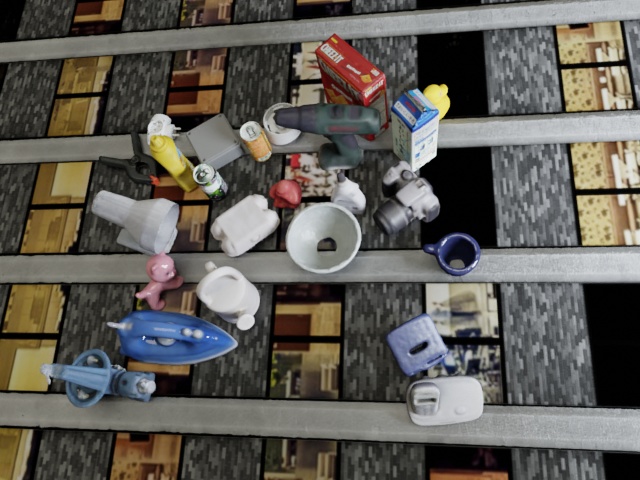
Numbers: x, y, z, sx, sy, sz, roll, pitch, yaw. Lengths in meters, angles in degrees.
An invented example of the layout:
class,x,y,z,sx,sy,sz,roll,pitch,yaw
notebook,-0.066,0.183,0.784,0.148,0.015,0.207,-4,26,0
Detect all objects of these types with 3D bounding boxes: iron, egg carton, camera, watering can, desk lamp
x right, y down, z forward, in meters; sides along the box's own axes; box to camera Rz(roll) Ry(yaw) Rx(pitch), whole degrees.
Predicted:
class,x,y,z,sx,sy,sz,roll,pitch,yaw
iron,-0.318,0.202,1.226,0.258,0.141,0.118,2,70,10
egg carton,-0.172,-0.033,1.328,0.150,0.069,0.107,-37,69,-5
camera,0.176,-0.087,1.274,0.137,0.101,0.143,-37,69,-5
watering can,-0.194,0.112,1.210,0.172,0.194,0.101,29,77,18
desk lamp,-0.401,-0.035,1.287,0.202,0.214,0.118,17,73,15

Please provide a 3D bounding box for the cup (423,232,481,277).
class,x,y,z,sx,sy,sz,roll,pitch,yaw
cup,0.276,0.039,1.215,0.117,0.095,0.092,10,72,13

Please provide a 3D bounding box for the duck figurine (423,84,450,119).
class,x,y,z,sx,sy,sz,roll,pitch,yaw
duck figurine,0.260,-0.330,1.358,0.104,0.086,0.077,-31,68,-3

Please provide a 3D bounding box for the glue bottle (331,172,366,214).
class,x,y,z,sx,sy,sz,roll,pitch,yaw
glue bottle,0.057,-0.106,1.261,0.078,0.173,0.037,8,71,12

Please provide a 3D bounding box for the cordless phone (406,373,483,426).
class,x,y,z,sx,sy,sz,roll,pitch,yaw
cordless phone,0.235,0.296,1.078,0.147,0.185,0.094,-10,69,6

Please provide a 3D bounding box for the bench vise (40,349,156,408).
class,x,y,z,sx,sy,sz,roll,pitch,yaw
bench vise,-0.451,0.275,1.179,0.207,0.220,0.121,-12,68,5

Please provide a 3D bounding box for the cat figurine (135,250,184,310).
class,x,y,z,sx,sy,sz,roll,pitch,yaw
cat figurine,-0.368,0.085,1.290,0.067,0.118,0.128,32,78,19

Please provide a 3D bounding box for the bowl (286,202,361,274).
class,x,y,z,sx,sy,sz,roll,pitch,yaw
bowl,0.012,0.005,1.281,0.167,0.075,0.167,-3,70,8

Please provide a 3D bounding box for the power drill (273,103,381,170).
class,x,y,z,sx,sy,sz,roll,pitch,yaw
power drill,0.026,-0.238,1.296,0.229,0.209,0.075,-5,69,8

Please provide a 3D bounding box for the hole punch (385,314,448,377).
class,x,y,z,sx,sy,sz,roll,pitch,yaw
hole punch,0.198,0.215,1.165,0.108,0.091,0.101,-29,68,-2

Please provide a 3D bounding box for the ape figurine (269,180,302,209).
class,x,y,z,sx,sy,sz,roll,pitch,yaw
ape figurine,-0.080,-0.112,1.329,0.076,0.092,0.077,-42,69,-7
